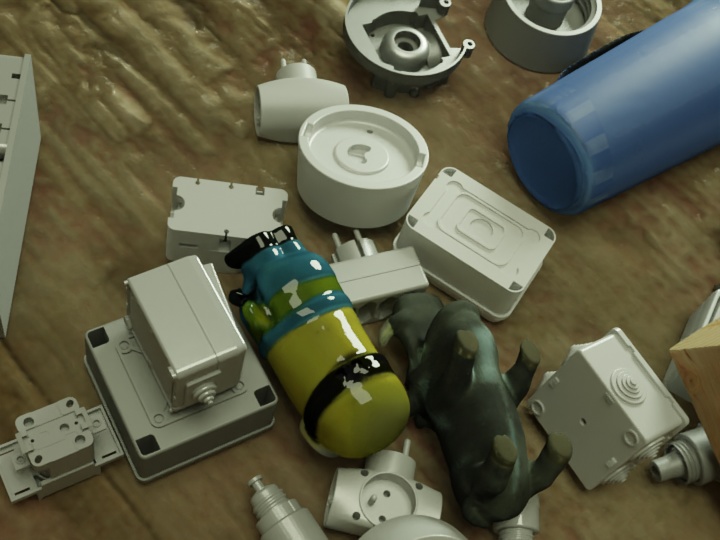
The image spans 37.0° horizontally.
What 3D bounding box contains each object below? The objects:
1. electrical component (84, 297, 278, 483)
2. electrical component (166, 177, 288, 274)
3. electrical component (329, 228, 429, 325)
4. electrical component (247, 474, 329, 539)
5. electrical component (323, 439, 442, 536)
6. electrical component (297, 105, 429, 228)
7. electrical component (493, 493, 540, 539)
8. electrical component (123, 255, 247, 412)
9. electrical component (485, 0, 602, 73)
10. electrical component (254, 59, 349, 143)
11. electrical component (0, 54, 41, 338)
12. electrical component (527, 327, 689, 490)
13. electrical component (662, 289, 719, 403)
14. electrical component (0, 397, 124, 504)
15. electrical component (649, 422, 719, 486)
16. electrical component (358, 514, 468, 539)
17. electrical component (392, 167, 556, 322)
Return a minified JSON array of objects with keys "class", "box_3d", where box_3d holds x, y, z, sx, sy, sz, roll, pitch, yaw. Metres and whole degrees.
[{"class":"electrical component","box_3d":[-0.131,0.081,0.781,0.109,0.056,0.108,-21,67,-22]},{"class":"electrical component","box_3d":[-0.106,-0.033,0.853,0.089,0.055,0.050,7,59,-8]},{"class":"electrical component","box_3d":[0.000,0.000,0.862,0.083,0.047,0.075,-13,64,-19]},{"class":"electrical component","box_3d":[-0.053,0.178,0.750,0.040,0.040,0.078,-28,69,-25]},{"class":"electrical component","box_3d":[0.019,0.156,0.777,0.077,0.044,0.079,14,58,-3]},{"class":"electrical component","box_3d":[-0.002,-0.081,0.897,0.108,0.060,0.108,7,45,-7]},{"class":"electrical component","box_3d":[0.114,0.189,0.783,0.035,0.035,0.061,8,62,-8]},{"class":"electrical component","box_3d":[-0.114,0.047,0.733,0.061,0.061,0.096,-22,67,-23]},{"class":"electrical component","box_3d":[0.181,-0.251,1.039,0.108,0.060,0.108,5,59,-9]},{"class":"electrical component","box_3d":[-0.054,-0.154,0.942,0.077,0.043,0.079,-2,61,-13]},{"class":"electrical component","box_3d":[-0.286,-0.058,0.801,0.060,0.105,0.186,5,59,-9]},{"class":"electrical component","box_3d":[0.183,0.106,0.810,0.048,0.099,0.099,-19,65,-36]},{"class":"electrical component","box_3d":[0.300,0.063,0.881,0.062,0.061,0.096,30,59,6]},{"class":"electrical component","box_3d":[-0.208,0.121,0.738,0.081,0.063,0.042,-22,66,-22]},{"class":"electrical component","box_3d":[0.256,0.147,0.833,0.062,0.048,0.048,-16,65,-13]},{"class":"electrical component","box_3d":[0.043,0.221,0.709,0.108,0.060,0.108,1,88,-15]},{"class":"electrical component","box_3d":[0.093,-0.020,0.887,0.113,0.057,0.078,33,59,8]}]
